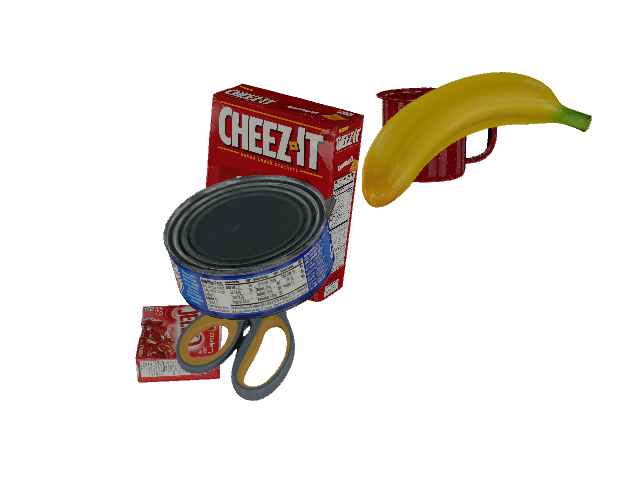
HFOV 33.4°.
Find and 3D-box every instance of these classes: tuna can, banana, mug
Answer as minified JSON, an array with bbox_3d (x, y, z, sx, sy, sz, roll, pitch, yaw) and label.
[{"bbox_3d":[-0.036,0.003,0.555,0.086,0.034,0.086,-7,35,5],"label":"tuna can"},{"bbox_3d":[0.091,-0.075,0.700,0.197,0.037,0.070,-22,44,-30],"label":"banana"},{"bbox_3d":[0.114,-0.103,1.043,0.117,0.081,0.093,2,15,10],"label":"mug"}]

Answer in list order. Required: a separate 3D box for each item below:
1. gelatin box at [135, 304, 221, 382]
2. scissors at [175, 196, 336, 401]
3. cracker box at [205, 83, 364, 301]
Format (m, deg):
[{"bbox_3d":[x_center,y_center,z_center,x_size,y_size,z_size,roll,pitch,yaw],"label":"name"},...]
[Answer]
[{"bbox_3d":[-0.127,0.091,0.971,0.073,0.030,0.089,-2,29,-2],"label":"gelatin box"},{"bbox_3d":[-0.048,0.036,0.808,0.096,0.201,0.016,1,-45,11],"label":"scissors"},{"bbox_3d":[-0.048,-0.053,1.216,0.164,0.214,0.072,18,26,24],"label":"cracker box"}]
